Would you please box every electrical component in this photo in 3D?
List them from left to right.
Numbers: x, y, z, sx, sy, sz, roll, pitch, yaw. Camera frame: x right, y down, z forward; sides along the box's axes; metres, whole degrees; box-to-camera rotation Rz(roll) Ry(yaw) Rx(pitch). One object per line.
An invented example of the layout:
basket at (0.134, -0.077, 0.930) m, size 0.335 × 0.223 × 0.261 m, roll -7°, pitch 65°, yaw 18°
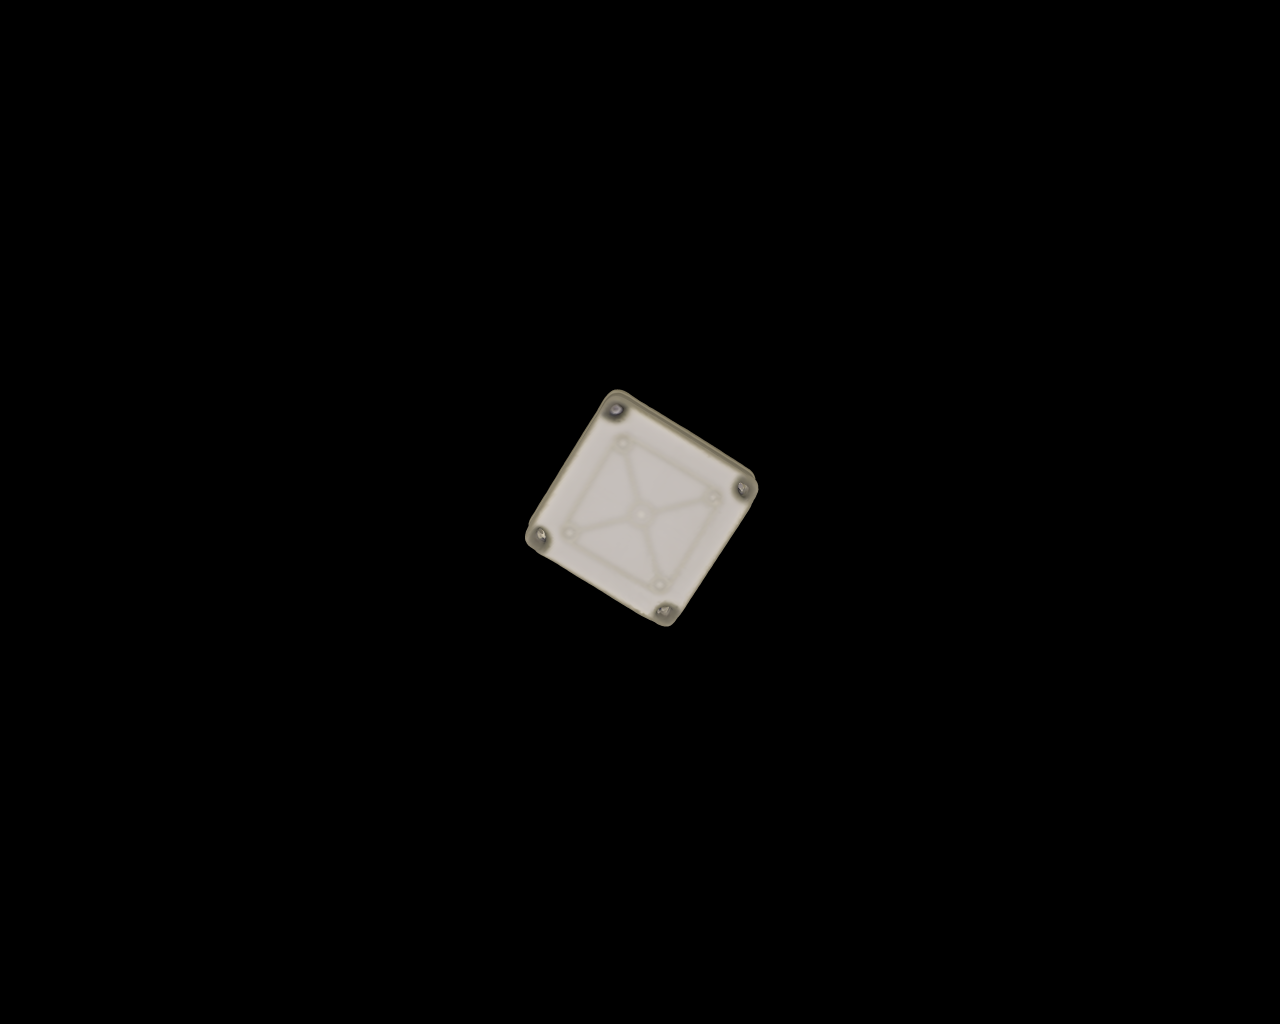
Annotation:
electrical component at (0.001, -0.003, 0.650) m, size 0.109 × 0.108 × 0.056 m, roll 31°, pitch 8°, yaw -5°
